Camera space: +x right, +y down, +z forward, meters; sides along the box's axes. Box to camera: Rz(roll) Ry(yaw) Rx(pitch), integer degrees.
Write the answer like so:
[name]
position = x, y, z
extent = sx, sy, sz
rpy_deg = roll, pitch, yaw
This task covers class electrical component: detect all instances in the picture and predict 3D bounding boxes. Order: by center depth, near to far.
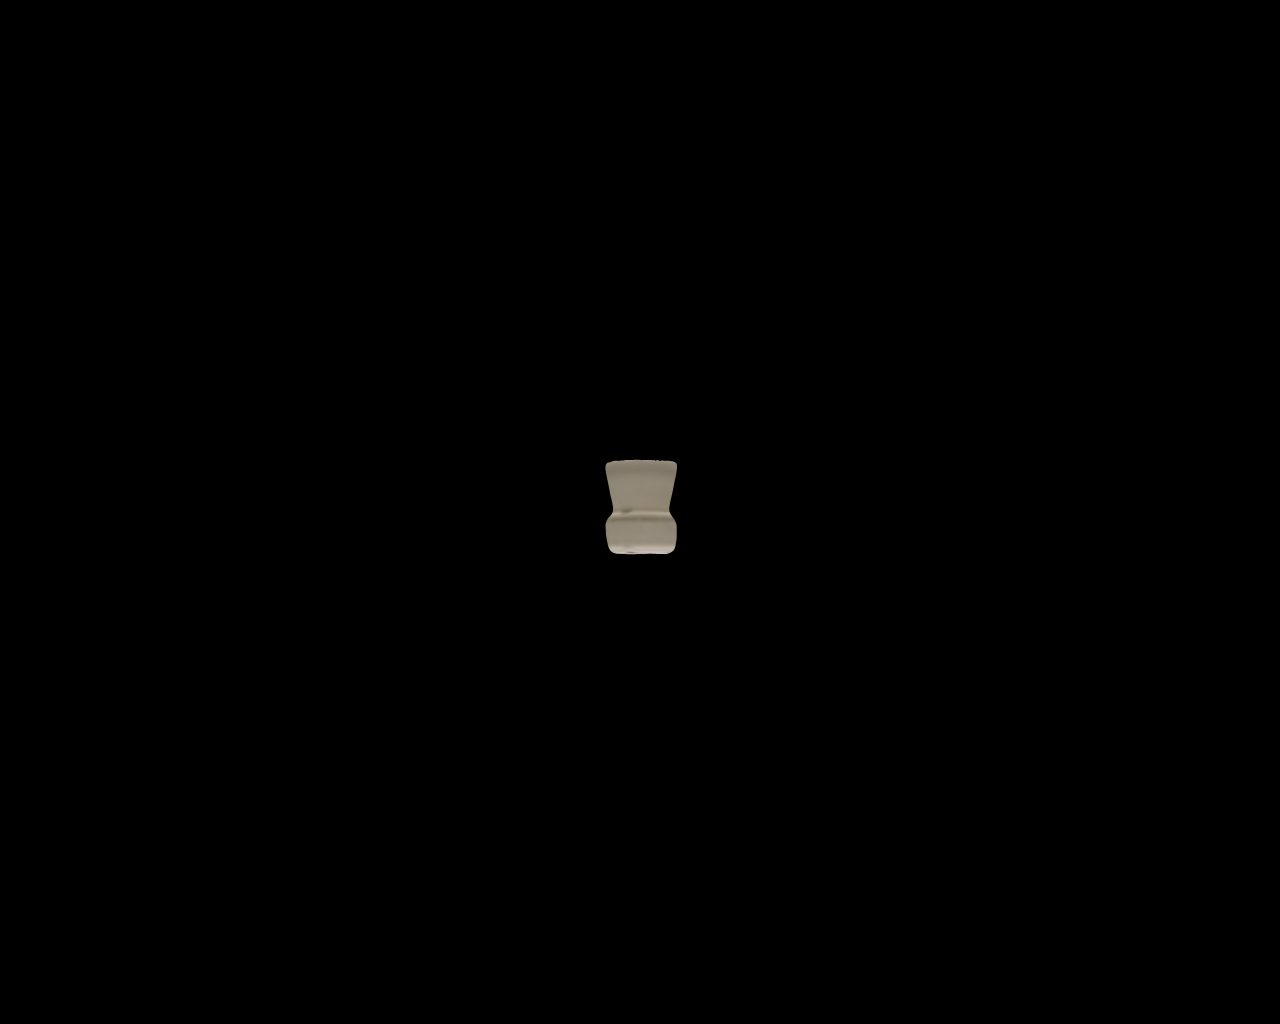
[electrical component]
position = 0.001, -0.003, 0.650
extent = 0.045, 0.055, 0.045
rpy_deg = 0, -3, 0
